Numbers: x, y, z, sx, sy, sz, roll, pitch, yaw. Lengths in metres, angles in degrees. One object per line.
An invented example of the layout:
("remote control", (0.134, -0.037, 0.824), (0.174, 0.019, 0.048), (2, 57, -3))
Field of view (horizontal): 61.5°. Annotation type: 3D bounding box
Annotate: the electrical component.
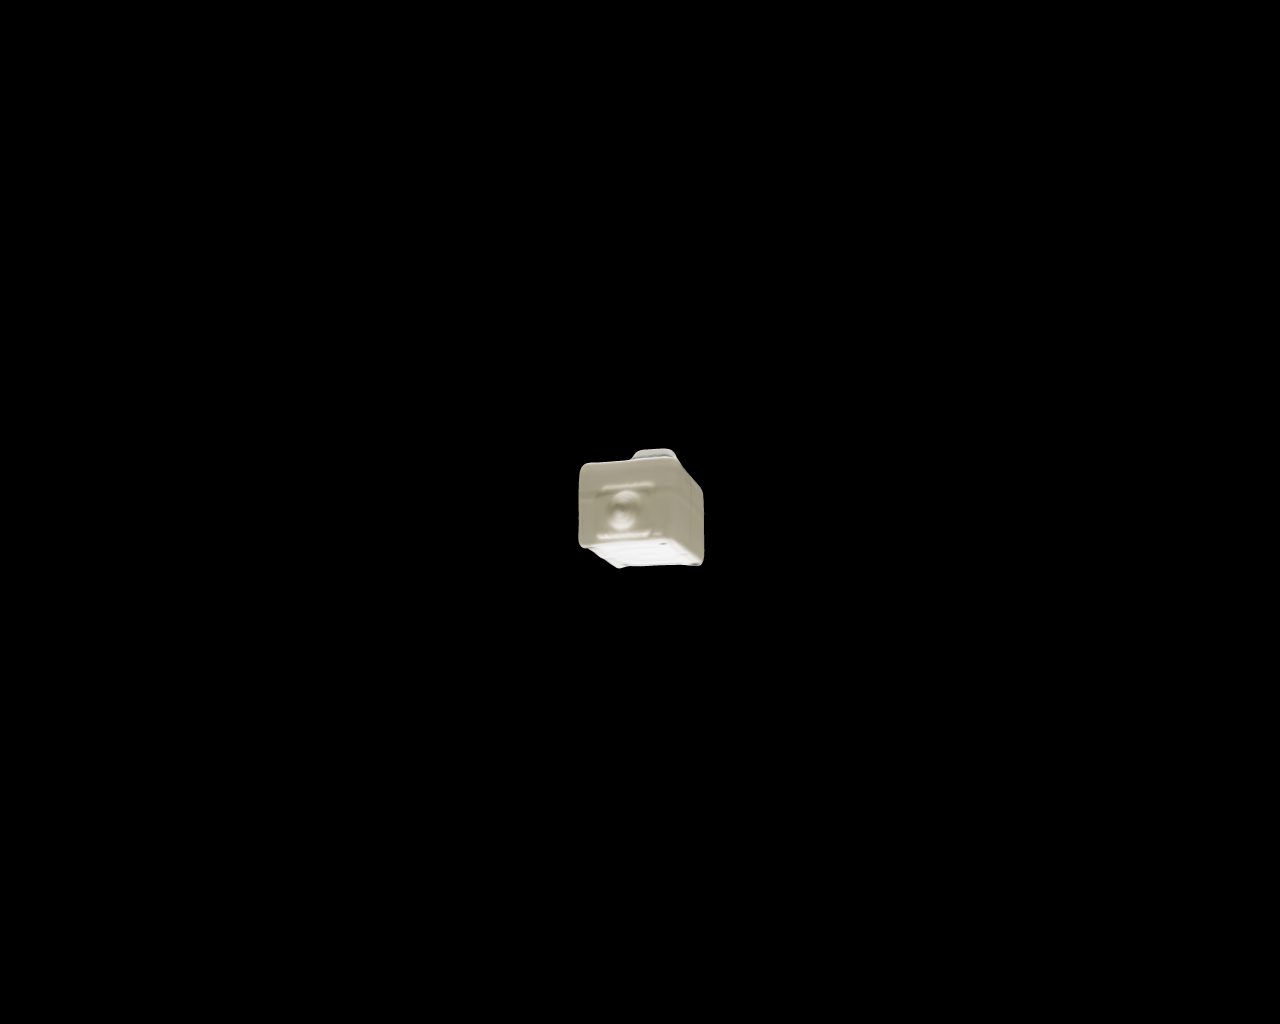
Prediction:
("electrical component", (0.001, -0.003, 0.650), (0.062, 0.061, 0.096), (-4, -14, 15))
